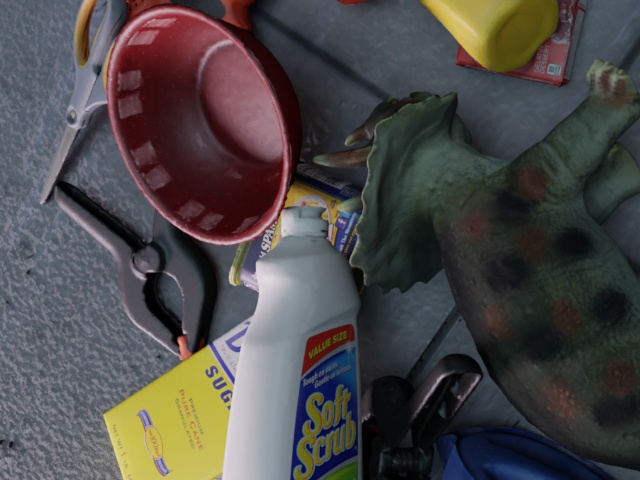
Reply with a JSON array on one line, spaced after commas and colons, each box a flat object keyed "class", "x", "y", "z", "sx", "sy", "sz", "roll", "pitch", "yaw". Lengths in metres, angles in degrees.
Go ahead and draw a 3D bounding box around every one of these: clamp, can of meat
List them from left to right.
[{"class": "clamp", "x": -0.119, "y": 0.004, "z": 0.809, "sx": 0.120, "sy": 0.039, "sz": 0.171, "roll": -31, "pitch": 89, "yaw": 26}, {"class": "can of meat", "x": -0.005, "y": 0.001, "z": 0.752, "sx": 0.084, "sy": 0.057, "sz": 0.102, "roll": 25, "pitch": 104, "yaw": 17}, {"class": "clamp", "x": 0.054, "y": 0.129, "z": 0.667, "sx": 0.036, "sy": 0.210, "sz": 0.164, "roll": 6, "pitch": 99, "yaw": -12}]

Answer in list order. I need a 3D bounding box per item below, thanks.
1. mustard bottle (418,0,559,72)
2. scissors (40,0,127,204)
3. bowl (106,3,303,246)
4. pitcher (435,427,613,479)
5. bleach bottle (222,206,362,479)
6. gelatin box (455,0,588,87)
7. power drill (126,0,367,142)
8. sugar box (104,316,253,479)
[{"class": "mustard bottle", "x": 0.058, "y": -0.185, "z": 0.659, "sx": 0.192, "sy": 0.096, "sz": 0.058, "roll": 46, "pitch": 110, "yaw": 20}, {"class": "scissors", "x": -0.169, "y": -0.092, "z": 0.799, "sx": 0.096, "sy": 0.016, "sz": 0.202, "roll": 38, "pitch": 123, "yaw": 33}, {"class": "bowl", "x": -0.065, "y": -0.080, "z": 0.697, "sx": 0.162, "sy": 0.055, "sz": 0.162, "roll": 21, "pitch": 125, "yaw": 32}, {"class": "pitcher", "x": 0.110, "y": 0.258, "z": 0.689, "sx": 0.145, "sy": 0.149, "sz": 0.243, "roll": 18, "pitch": 107, "yaw": -12}, {"class": "bleach bottle", "x": -0.018, "y": 0.103, "z": 0.673, "sx": 0.068, "sy": 0.102, "sz": 0.251, "roll": -4, "pitch": 83, "yaw": 42}, {"class": "gelatin box", "x": 0.134, "y": -0.150, "z": 0.695, "sx": 0.073, "sy": 0.030, "sz": 0.089, "roll": 15, "pitch": 100, "yaw": 21}, {"class": "power drill", "x": -0.046, "y": -0.153, "z": 0.754, "sx": 0.188, "sy": 0.057, "sz": 0.184, "roll": -33, "pitch": 82, "yaw": 22}, {"class": "sugar box", "x": -0.074, "y": 0.129, "z": 0.787, "sx": 0.176, "sy": 0.048, "sz": 0.093, "roll": -36, "pitch": 63, "yaw": 23}]
